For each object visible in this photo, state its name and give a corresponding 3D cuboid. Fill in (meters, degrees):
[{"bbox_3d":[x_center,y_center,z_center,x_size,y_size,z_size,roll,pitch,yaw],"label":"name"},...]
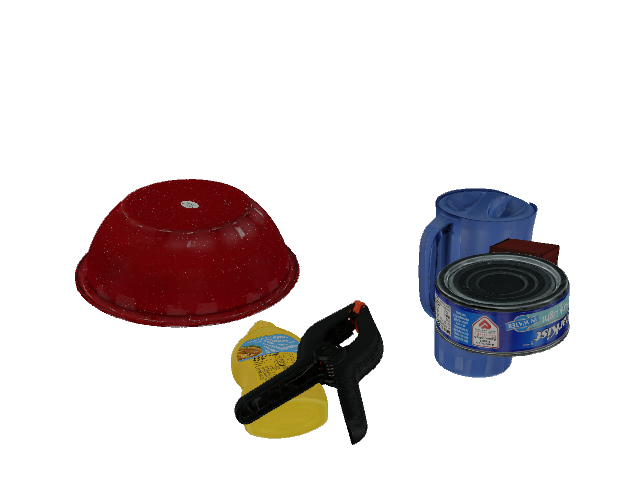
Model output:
[{"bbox_3d":[-0.095,-0.001,0.761,0.162,0.055,0.162,1,26,-1],"label":"bowl"},{"bbox_3d":[0.186,0.042,0.986,0.053,0.078,0.051,9,15,28],"label":"foam brick"},{"bbox_3d":[0.015,0.117,0.949,0.120,0.039,0.171,17,44,27],"label":"clamp"},{"bbox_3d":[0.206,0.060,1.442,0.149,0.243,0.145,4,21,6],"label":"pitcher"},{"bbox_3d":[0.116,0.039,0.682,0.086,0.034,0.086,-3,23,1],"label":"tuna can"},{"bbox_3d":[-0.056,0.153,1.260,0.096,0.058,0.192,-9,30,-9],"label":"mustard bottle"}]
